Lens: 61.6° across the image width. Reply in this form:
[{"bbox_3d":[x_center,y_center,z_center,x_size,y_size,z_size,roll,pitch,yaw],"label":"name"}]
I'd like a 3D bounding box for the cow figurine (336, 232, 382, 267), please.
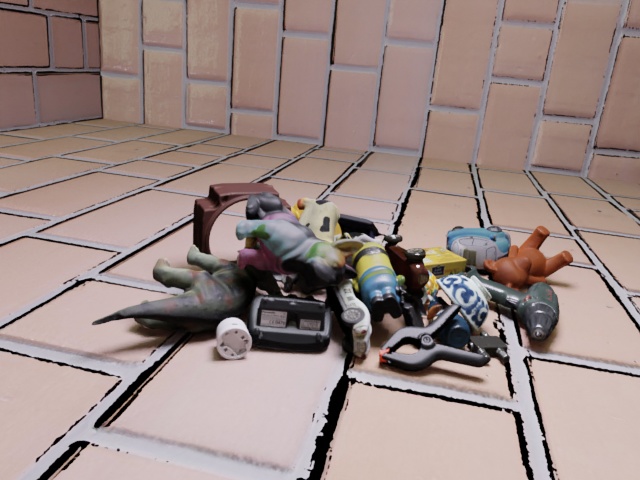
[{"bbox_3d":[0.069,0.025,1.224,0.098,0.068,0.167,22,-16,-11],"label":"cow figurine"}]

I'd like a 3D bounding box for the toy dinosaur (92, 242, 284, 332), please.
[{"bbox_3d":[-0.191,0.096,0.965,0.192,0.131,0.405,11,25,19],"label":"toy dinosaur"}]

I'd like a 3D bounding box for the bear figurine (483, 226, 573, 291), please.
[{"bbox_3d":[0.476,0.052,1.243,0.196,0.132,0.120,-6,54,-49],"label":"bear figurine"}]

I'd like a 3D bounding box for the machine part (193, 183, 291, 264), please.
[{"bbox_3d":[-0.168,-0.018,1.160,0.201,0.200,0.087,-4,23,-28],"label":"machine part"}]

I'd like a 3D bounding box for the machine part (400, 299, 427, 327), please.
[{"bbox_3d":[0.175,0.138,1.002,0.039,0.084,0.139,-24,0,13],"label":"machine part"}]

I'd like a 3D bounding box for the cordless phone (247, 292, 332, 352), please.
[{"bbox_3d":[-0.054,0.131,0.972,0.147,0.088,0.184,6,7,-5],"label":"cordless phone"}]

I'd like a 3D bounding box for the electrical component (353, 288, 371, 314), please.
[{"bbox_3d":[0.087,0.102,1.098,0.134,0.058,0.115,1,17,-11],"label":"electrical component"}]

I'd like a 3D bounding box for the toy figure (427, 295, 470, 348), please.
[{"bbox_3d":[0.232,0.148,0.997,0.058,0.064,0.154,-37,14,6],"label":"toy figure"}]

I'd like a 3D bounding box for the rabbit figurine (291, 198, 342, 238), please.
[{"bbox_3d":[-0.045,-0.013,1.303,0.173,0.162,0.122,-2,22,44],"label":"rabbit figurine"}]

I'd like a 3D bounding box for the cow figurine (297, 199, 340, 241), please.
[{"bbox_3d":[-0.002,-0.003,1.141,0.127,0.085,0.195,-3,49,21],"label":"cow figurine"}]

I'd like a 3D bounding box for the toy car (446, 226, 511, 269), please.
[{"bbox_3d":[0.387,0.024,1.333,0.162,0.109,0.103,9,23,21],"label":"toy car"}]

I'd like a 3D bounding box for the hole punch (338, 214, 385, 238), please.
[{"bbox_3d":[0.089,-0.005,1.403,0.142,0.092,0.115,10,-11,22],"label":"hole punch"}]

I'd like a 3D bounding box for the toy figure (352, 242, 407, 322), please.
[{"bbox_3d":[0.106,0.072,0.982,0.082,0.089,0.180,9,23,-9],"label":"toy figure"}]

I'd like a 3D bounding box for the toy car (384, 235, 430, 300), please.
[{"bbox_3d":[0.163,0.046,1.031,0.053,0.089,0.202,-4,12,-7],"label":"toy car"}]

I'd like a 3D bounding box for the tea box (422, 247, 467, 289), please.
[{"bbox_3d":[0.237,0.066,1.226,0.169,0.068,0.098,-3,20,-27],"label":"tea box"}]

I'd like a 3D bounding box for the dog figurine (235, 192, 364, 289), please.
[{"bbox_3d":[-0.034,0.005,0.958,0.219,0.108,0.192,11,36,0],"label":"dog figurine"}]

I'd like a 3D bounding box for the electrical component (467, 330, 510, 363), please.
[{"bbox_3d":[0.294,0.188,0.950,0.063,0.021,0.094,1,19,-9],"label":"electrical component"}]

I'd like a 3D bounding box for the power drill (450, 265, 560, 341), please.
[{"bbox_3d":[0.376,0.121,1.084,0.208,0.085,0.232,12,18,31],"label":"power drill"}]

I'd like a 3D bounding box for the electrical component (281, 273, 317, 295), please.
[{"bbox_3d":[-0.035,0.083,1.149,0.078,0.045,0.102,41,32,13],"label":"electrical component"}]

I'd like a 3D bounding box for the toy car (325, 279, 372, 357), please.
[{"bbox_3d":[0.049,0.122,0.952,0.056,0.073,0.202,-10,33,-11],"label":"toy car"}]
